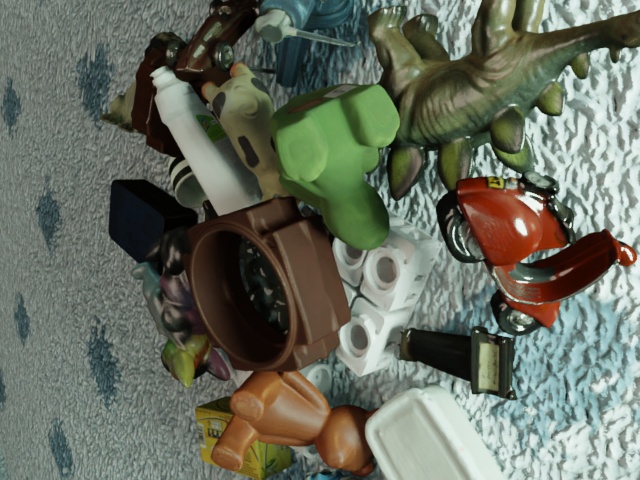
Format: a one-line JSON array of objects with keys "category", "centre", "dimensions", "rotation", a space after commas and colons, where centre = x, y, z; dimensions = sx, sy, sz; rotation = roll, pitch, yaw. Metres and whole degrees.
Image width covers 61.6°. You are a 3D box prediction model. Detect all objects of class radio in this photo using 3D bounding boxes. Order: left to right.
[{"category": "radio", "centre": [-0.335, -0.028, 1.052], "dimensions": [0.230, 0.073, 0.131], "rotation": [29, 115, 42]}]

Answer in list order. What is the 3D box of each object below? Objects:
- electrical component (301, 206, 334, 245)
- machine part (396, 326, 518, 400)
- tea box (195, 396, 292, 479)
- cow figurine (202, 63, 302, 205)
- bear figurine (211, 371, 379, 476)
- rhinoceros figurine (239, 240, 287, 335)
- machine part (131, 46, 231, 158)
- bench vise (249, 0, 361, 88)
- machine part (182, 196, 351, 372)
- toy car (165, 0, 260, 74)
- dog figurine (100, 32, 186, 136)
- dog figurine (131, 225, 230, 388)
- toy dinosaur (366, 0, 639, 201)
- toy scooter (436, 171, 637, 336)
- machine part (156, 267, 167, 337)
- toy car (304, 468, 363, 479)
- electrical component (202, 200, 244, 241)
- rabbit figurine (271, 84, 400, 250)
[{"category": "electrical component", "centre": [-0.002, -0.002, 0.746], "dimensions": [0.094, 0.021, 0.063], "rotation": [45, 124, 33]}, {"category": "machine part", "centre": [0.150, 0.128, 0.596], "dimensions": [0.139, 0.039, 0.084], "rotation": [2, 104, 44]}, {"category": "tea box", "centre": [-0.128, 0.318, 0.878], "dimensions": [0.170, 0.068, 0.098], "rotation": [-7, 90, 45]}, {"category": "cow figurine", "centre": [-0.070, -0.120, 0.699], "dimensions": [0.127, 0.085, 0.194], "rotation": [53, 170, 54]}, {"category": "bear figurine", "centre": [-0.015, 0.242, 0.671], "dimensions": [0.196, 0.132, 0.120], "rotation": [27, 111, 8]}, {"category": "rhinoceros figurine", "centre": [-0.065, 0.075, 0.792], "dimensions": [0.112, 0.073, 0.190], "rotation": [-34, 69, 32]}, {"category": "machine part", "centre": [-0.202, -0.209, 0.829], "dimensions": [0.056, 0.179, 0.179], "rotation": [34, 118, 35]}, {"category": "bench vise", "centre": [-0.025, -0.268, 0.651], "dimensions": [0.240, 0.129, 0.223], "rotation": [113, 166, -58]}, {"category": "machine part", "centre": [-0.074, 0.059, 0.666], "dimensions": [0.201, 0.087, 0.201], "rotation": [-12, 96, 44]}, {"category": "toy car", "centre": [-0.140, -0.291, 0.746], "dimensions": [0.089, 0.202, 0.053], "rotation": [11, 136, 16]}, {"category": "dog figurine", "centre": [-0.314, -0.288, 0.999], "dimensions": [0.173, 0.121, 0.190], "rotation": [24, 97, 38]}, {"category": "dog figurine", "centre": [-0.193, 0.109, 0.819], "dimensions": [0.191, 0.108, 0.219], "rotation": [-42, 62, 32]}, {"category": "toy dinosaur", "centre": [0.107, -0.142, 0.565], "dimensions": [0.472, 0.105, 0.198], "rotation": [4, 102, 56]}, {"category": "toy scooter", "centre": [0.197, 0.005, 0.480], "dimensions": [0.135, 0.075, 0.183], "rotation": [-24, 118, 27]}, {"category": "machine part", "centre": [-0.249, 0.088, 0.972], "dimensions": [0.079, 0.079, 0.243], "rotation": [27, 113, 41]}, {"category": "toy car", "centre": [0.045, 0.369, 0.694], "dimensions": [0.103, 0.109, 0.162], "rotation": [-32, 58, 19]}, {"category": "electrical component", "centre": [-0.163, -0.021, 0.898], "dimensions": [0.102, 0.045, 0.078], "rotation": [61, 160, 25]}, {"category": "rabbit figurine", "centre": [0.010, -0.065, 0.570], "dimensions": [0.159, 0.121, 0.170], "rotation": [27, 144, 60]}]
